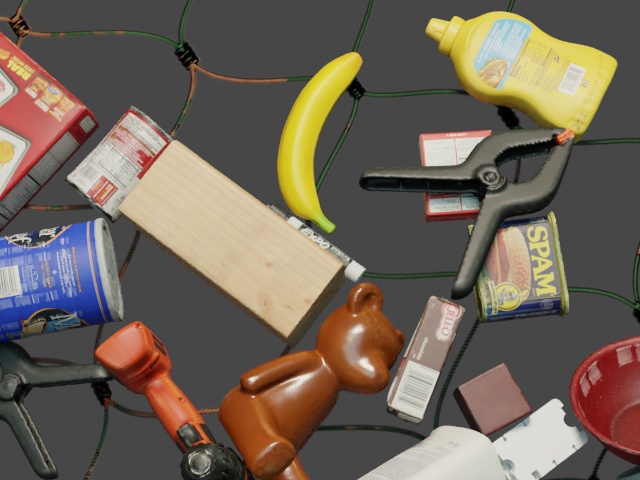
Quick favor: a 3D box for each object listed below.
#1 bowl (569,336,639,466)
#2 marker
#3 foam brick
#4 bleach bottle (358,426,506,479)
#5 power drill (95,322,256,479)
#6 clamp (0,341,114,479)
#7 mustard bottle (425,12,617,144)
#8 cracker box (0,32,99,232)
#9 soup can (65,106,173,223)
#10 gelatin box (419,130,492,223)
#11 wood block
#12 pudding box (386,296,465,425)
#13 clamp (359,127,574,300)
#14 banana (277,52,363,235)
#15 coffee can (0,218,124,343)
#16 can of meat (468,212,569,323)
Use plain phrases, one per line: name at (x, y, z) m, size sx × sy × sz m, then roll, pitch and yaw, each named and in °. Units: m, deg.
bowl at (0.314, 0.159, 0.987) m, size 0.162 × 0.055 × 0.162 m, roll -9°, pitch 34°, yaw 6°
marker at (-0.007, 0.001, 1.078) m, size 0.121 × 0.020 × 0.020 m, roll 37°, pitch 81°, yaw 9°
foam brick at (0.161, 0.153, 1.007) m, size 0.051 × 0.078 × 0.053 m, roll -27°, pitch 77°, yaw -2°
bleach bottle at (0.038, 0.246, 0.939) m, size 0.250 × 0.103 × 0.068 m, roll -22°, pitch 93°, yaw -23°
power drill at (-0.130, 0.166, 0.972) m, size 0.057 × 0.184 × 0.188 m, roll -35°, pitch 69°, yaw -10°
clamp at (-0.299, 0.157, 1.045) m, size 0.171 × 0.039 × 0.120 m, roll 16°, pitch 70°, yaw 12°
mustard bottle at (0.197, -0.180, 1.091) m, size 0.192 × 0.058 × 0.096 m, roll 27°, pitch 78°, yaw 8°
cracker box at (-0.358, -0.098, 1.090) m, size 0.164 × 0.072 × 0.213 m, roll 40°, pitch 83°, yaw 11°
soup can at (-0.200, -0.076, 1.079) m, size 0.068 × 0.068 × 0.102 m, roll 40°, pitch 82°, yaw 10°
gelatin box at (0.140, -0.064, 1.082) m, size 0.073 × 0.030 × 0.089 m, roll -4°, pitch 77°, yaw 0°
wood block at (-0.084, 0.005, 1.044) m, size 0.206 × 0.091 × 0.090 m, roll 36°, pitch 81°, yaw 10°
pudding box at (0.099, 0.116, 1.012) m, size 0.039 × 0.090 × 0.113 m, roll 23°, pitch 80°, yaw 9°
clamp at (0.154, -0.056, 1.038) m, size 0.209 × 0.036 × 0.165 m, roll -37°, pitch 65°, yaw -16°
banana at (-0.005, -0.105, 1.097) m, size 0.069 × 0.037 × 0.198 m, roll 12°, pitch 79°, yaw -13°
coffee can at (-0.269, 0.041, 1.032) m, size 0.140 × 0.103 × 0.103 m, roll -10°, pitch 77°, yaw -5°
can of meat at (0.192, 0.029, 1.045) m, size 0.084 × 0.057 × 0.102 m, roll -7°, pitch 76°, yaw 4°
